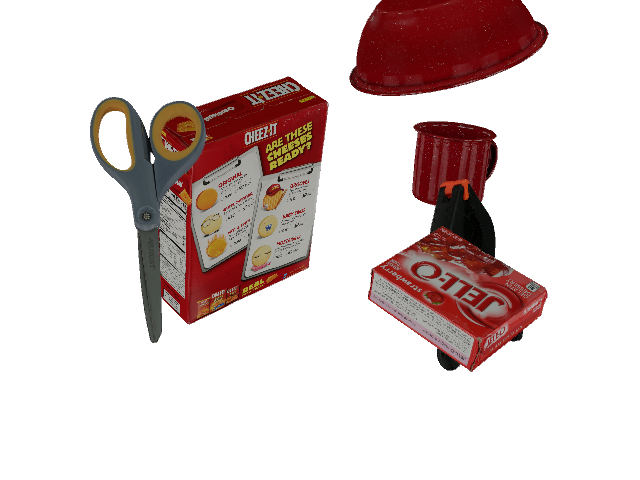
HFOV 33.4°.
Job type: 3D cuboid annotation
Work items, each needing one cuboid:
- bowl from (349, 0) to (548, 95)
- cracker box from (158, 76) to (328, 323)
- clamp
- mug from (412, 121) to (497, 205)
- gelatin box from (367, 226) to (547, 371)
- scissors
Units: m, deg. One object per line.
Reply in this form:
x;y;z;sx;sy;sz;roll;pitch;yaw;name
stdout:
0.095;-0.171;0.847;0.162;0.055;0.162;-14;24;6;bowl
-0.083;-0.041;1.073;0.163;0.214;0.072;-24;47;-33;cracker box
0.132;0.033;0.980;0.039;0.171;0.120;-11;11;39;clamp
0.157;-0.087;1.217;0.117;0.081;0.093;-10;23;-39;mug
0.087;0.034;0.682;0.089;0.030;0.073;34;45;30;gelatin box
-0.112;-0.028;0.791;0.096;0.202;0.016;-20;-23;-12;scissors
